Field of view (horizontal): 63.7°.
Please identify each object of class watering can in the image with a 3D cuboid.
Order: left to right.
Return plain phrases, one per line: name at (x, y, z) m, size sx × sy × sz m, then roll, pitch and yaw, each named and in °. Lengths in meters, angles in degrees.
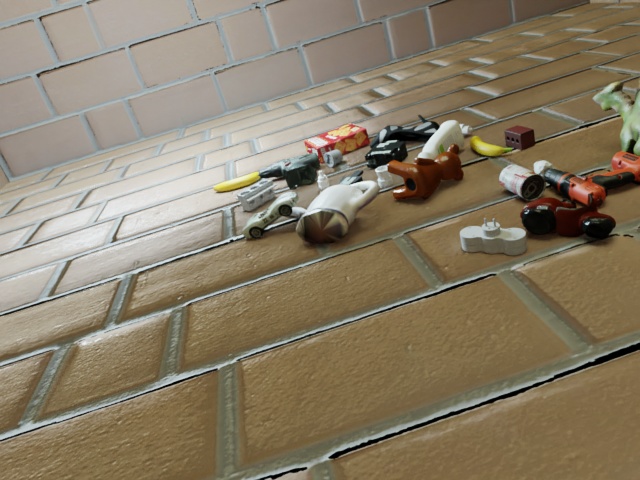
watering can at (0.004, -0.071, 1.413) m, size 0.345 × 0.103 × 0.229 m, roll -17°, pitch 24°, yaw 35°

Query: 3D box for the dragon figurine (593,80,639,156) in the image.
dragon figurine at (0.790, -0.286, 1.216) m, size 0.122 × 0.239 × 0.417 m, roll -13°, pitch 23°, yaw -3°
